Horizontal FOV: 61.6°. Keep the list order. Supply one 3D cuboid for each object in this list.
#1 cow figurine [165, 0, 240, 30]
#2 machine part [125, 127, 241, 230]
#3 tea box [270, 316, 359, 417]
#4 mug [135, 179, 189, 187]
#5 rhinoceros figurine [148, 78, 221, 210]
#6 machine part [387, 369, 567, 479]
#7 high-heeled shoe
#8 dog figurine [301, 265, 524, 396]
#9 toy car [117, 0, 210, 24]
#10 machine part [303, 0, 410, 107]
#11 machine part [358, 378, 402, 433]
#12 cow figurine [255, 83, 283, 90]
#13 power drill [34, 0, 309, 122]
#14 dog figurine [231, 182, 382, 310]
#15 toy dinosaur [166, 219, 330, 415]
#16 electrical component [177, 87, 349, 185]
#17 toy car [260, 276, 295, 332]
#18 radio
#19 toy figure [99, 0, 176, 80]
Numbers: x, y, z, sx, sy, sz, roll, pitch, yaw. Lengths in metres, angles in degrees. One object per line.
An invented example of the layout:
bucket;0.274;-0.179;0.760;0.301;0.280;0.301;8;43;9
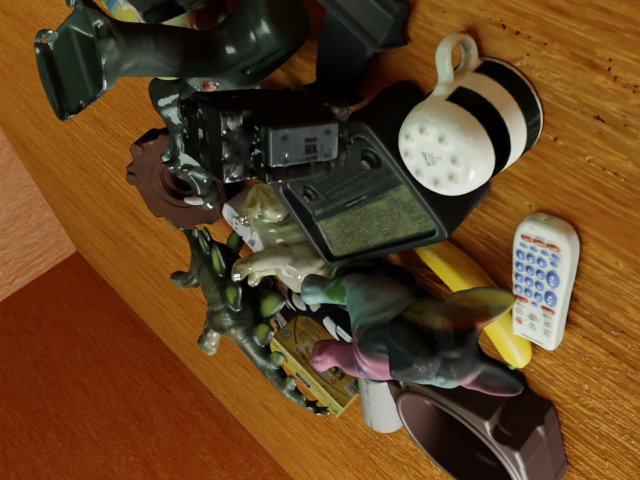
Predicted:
cow figurine;-0.170;-0.299;0.553;0.127;0.085;0.194;5;130;48
machine part;-0.213;-0.097;0.836;0.180;0.056;0.179;10;128;13
tea box;0.005;0.206;0.926;0.170;0.098;0.068;44;153;16
mug;-0.267;-0.129;0.915;0.081;0.110;0.107;-109;14;-50
rhinoceros figurine;-0.167;-0.128;0.720;0.073;0.112;0.190;-93;-10;-59
machine part;0.191;0.234;0.678;0.202;0.087;0.200;16;138;47
high-heeled shoe;0.012;0.124;0.787;0.249;0.086;0.145;57;141;38
dog figurine;0.097;0.082;0.516;0.219;0.191;0.108;-1;93;45
toy car;-0.100;-0.245;0.459;0.202;0.056;0.073;-10;119;28
machine part;0.027;-0.166;0.462;0.084;0.039;0.138;41;152;6
machine part;0.099;0.228;0.829;0.079;0.079;0.242;32;149;34
cow figurine;-0.066;-0.136;0.609;0.068;0.098;0.167;17;169;-32
power drill;-0.135;-0.155;0.487;0.232;0.207;0.086;-11;91;46
dog figurine;-0.001;0.000;0.697;0.191;0.172;0.121;6;-178;10
toy dinosaur;-0.137;0.107;0.875;0.472;0.105;0.198;51;139;23
electrical component;-0.043;-0.089;0.442;0.134;0.115;0.058;32;130;51
toy car;-0.081;0.142;1.033;0.202;0.053;0.089;53;158;-9
radio;0.044;-0.053;0.541;0.131;0.073;0.230;53;153;-8
toy figure;-0.210;-0.275;0.635;0.180;0.089;0.082;54;162;-14
